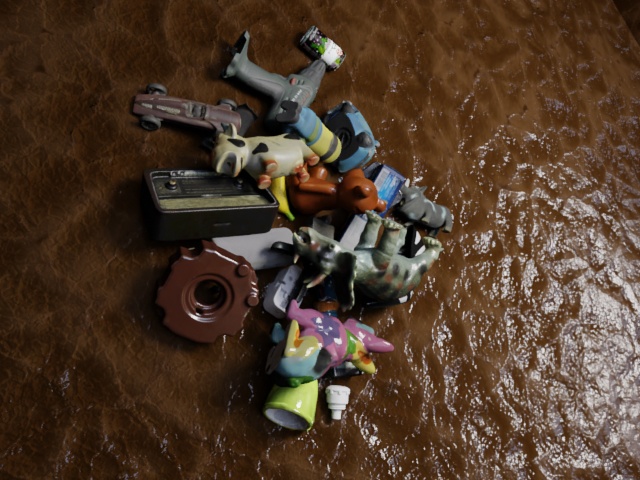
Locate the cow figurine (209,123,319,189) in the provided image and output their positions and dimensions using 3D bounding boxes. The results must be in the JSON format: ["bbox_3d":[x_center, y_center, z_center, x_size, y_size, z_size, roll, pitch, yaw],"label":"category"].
[{"bbox_3d":[-0.115,-0.161,1.006,0.195,0.085,0.127,-14,55,-35],"label":"cow figurine"}]

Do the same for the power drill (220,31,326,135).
[{"bbox_3d":[-0.101,-0.355,1.169,0.207,0.086,0.232,34,62,-28],"label":"power drill"}]

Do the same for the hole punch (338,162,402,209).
[{"bbox_3d":[0.107,-0.104,1.220,0.116,0.092,0.142,-36,99,-6],"label":"hole punch"}]

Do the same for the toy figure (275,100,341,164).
[{"bbox_3d":[-0.022,-0.219,1.123,0.082,0.089,0.180,-51,148,-1],"label":"toy figure"}]

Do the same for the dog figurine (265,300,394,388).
[{"bbox_3d":[0.023,0.202,0.969,0.219,0.108,0.192,20,31,-13],"label":"dog figurine"}]

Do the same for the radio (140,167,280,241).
[{"bbox_3d":[-0.202,-0.070,0.975,0.229,0.073,0.131,-5,44,-34],"label":"radio"}]

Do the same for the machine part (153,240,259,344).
[{"bbox_3d":[-0.194,0.091,0.922,0.179,0.056,0.179,-4,106,-15],"label":"machine part"}]

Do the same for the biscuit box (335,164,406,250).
[{"bbox_3d":[0.104,-0.062,1.149,0.059,0.063,0.202,30,90,-7],"label":"biscuit box"}]

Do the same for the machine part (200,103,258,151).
[{"bbox_3d":[-0.179,-0.220,1.094,0.084,0.039,0.139,33,61,-10],"label":"machine part"}]

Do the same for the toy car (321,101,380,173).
[{"bbox_3d":[0.074,-0.229,1.229,0.103,0.109,0.161,9,56,-54],"label":"toy car"}]

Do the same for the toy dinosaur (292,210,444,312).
[{"bbox_3d":[0.127,0.058,1.057,0.404,0.131,0.192,20,98,-45],"label":"toy dinosaur"}]

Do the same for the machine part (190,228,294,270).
[{"bbox_3d":[-0.132,0.022,1.019,0.243,0.079,0.079,-6,78,-35],"label":"machine part"}]

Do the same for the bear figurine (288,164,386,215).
[{"bbox_3d":[0.034,-0.112,1.088,0.120,0.196,0.132,29,61,-52],"label":"bear figurine"}]

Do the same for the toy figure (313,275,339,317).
[{"bbox_3d":[0.016,0.116,1.097,0.064,0.058,0.154,8,75,-24],"label":"toy figure"}]

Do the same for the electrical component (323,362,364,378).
[{"bbox_3d":[0.027,0.238,1.068,0.119,0.048,0.075,1,74,-32],"label":"electrical component"}]

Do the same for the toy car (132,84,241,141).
[{"bbox_3d":[-0.251,-0.242,1.025,0.202,0.053,0.089,11,71,-15],"label":"toy car"}]

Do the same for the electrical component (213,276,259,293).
[{"bbox_3d":[-0.154,0.097,1.014,0.094,0.021,0.063,-15,83,-36],"label":"electrical component"}]

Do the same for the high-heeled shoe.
[{"bbox_3d":[0.162,0.056,1.180,0.248,0.086,0.145,-19,106,-53],"label":"high-heeled shoe"}]

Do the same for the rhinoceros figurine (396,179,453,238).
[{"bbox_3d":[0.243,-0.079,1.296,0.190,0.073,0.112,26,63,-24],"label":"rhinoceros figurine"}]

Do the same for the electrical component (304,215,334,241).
[{"bbox_3d":[-0.003,-0.005,1.126,0.078,0.045,0.102,16,65,-38],"label":"electrical component"}]
